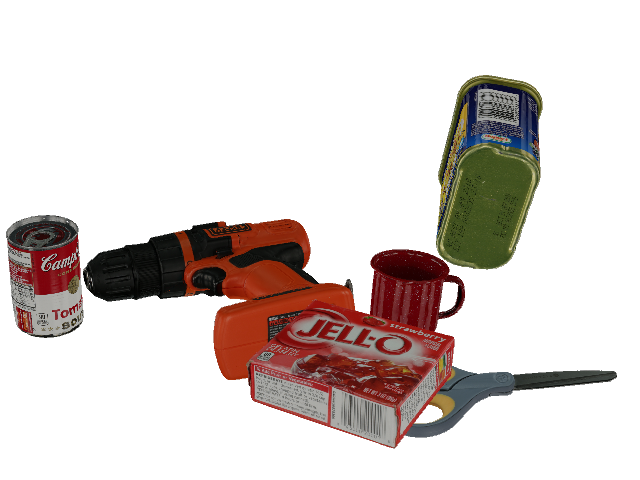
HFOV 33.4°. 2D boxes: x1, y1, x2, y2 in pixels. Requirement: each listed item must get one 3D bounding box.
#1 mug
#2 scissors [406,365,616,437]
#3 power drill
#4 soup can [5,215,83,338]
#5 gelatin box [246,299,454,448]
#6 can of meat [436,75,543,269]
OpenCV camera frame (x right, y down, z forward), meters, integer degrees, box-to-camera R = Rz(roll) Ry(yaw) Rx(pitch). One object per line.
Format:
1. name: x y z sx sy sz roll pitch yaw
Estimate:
1. mug: 0.114 0.066 1.268 0.117 0.081 0.093 1 23 -8
2. scissors: 0.137 0.126 0.852 0.202 0.016 0.096 5 34 8
3. power drill: -0.071 0.037 0.796 0.184 0.057 0.188 -11 24 -20
4. soup can: -0.269 0.036 1.045 0.068 0.102 0.068 2 27 -1
5. gelatin box: 0.017 0.068 0.571 0.089 0.030 0.073 14 31 26
6. can of meat: 0.111 -0.043 0.704 0.057 0.102 0.084 11 39 2
